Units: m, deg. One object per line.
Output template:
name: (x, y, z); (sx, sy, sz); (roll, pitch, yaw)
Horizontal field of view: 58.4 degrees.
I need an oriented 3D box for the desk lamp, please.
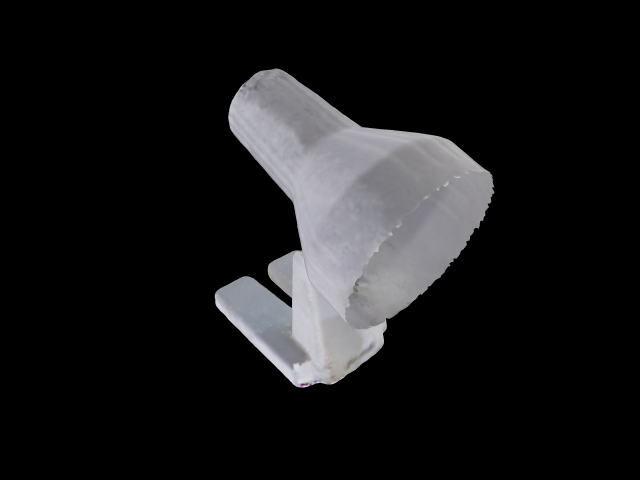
desk lamp: (0.004, 0.001, 0.400); (0.118, 0.214, 0.202); (-27, 44, -32)
